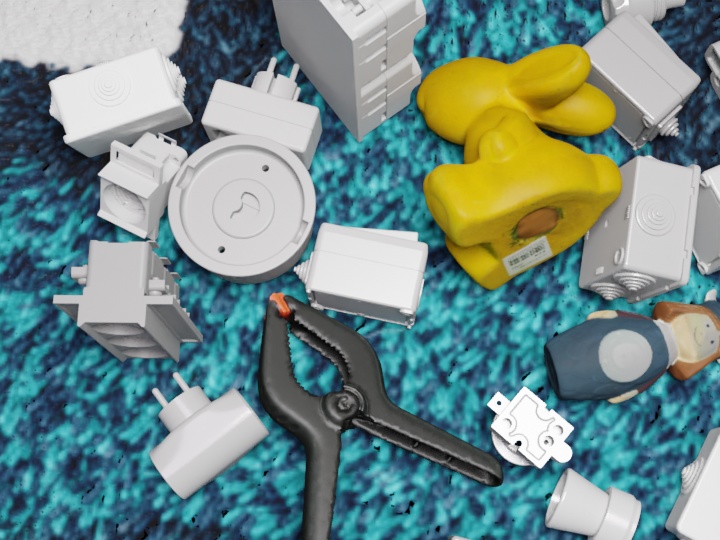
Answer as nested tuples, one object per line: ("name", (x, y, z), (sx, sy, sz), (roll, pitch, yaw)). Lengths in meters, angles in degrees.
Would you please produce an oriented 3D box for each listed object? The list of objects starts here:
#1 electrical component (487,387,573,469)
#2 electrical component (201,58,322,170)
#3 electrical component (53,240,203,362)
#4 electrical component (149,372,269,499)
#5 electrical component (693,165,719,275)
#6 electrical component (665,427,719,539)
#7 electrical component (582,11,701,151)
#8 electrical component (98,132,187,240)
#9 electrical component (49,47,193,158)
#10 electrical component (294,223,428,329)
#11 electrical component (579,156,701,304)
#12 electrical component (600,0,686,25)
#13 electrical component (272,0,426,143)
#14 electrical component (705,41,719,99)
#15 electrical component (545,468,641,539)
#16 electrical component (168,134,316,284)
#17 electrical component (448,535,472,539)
("electrical component", (0.120, 0.115, 0.772), (0.066, 0.055, 0.048), (40, 81, 10))
("electrical component", (-0.069, -0.129, 0.838), (0.083, 0.047, 0.075), (17, 78, 5))
("electrical component", (-0.160, 0.023, 0.766), (0.079, 0.121, 0.063), (0, 74, 1))
("electrical component", (-0.120, 0.112, 0.784), (0.077, 0.043, 0.079), (-37, 79, -7))
("electrical component", (0.279, -0.045, 0.785), (0.061, 0.096, 0.061), (-22, 77, -8))
("electrical component", (0.276, 0.166, 0.761), (0.100, 0.048, 0.099), (28, 79, 7))
("electrical component", (0.216, -0.143, 0.828), (0.061, 0.061, 0.096), (-43, 79, -8))
("electrical component", (-0.163, -0.067, 0.813), (0.042, 0.081, 0.063), (26, 50, 7))
("electrical component", (-0.180, -0.126, 0.814), (0.100, 0.100, 0.048), (-19, 90, -3))
("electrical component", (0.000, 0.000, 0.799), (0.096, 0.061, 0.061), (12, 77, 4))
("electrical component", (0.201, -0.029, 0.783), (0.048, 0.100, 0.099), (12, 77, -9))
("electrical component", (0.226, -0.213, 0.854), (0.062, 0.043, 0.043), (-9, 77, -2))
("electrical component", (-0.010, -0.180, 0.777), (0.060, 0.186, 0.105), (-36, 79, -7))
("electrical component", (0.312, -0.149, 0.830), (0.057, 0.058, 0.078), (-24, 77, -2))
("electrical component", (0.165, 0.172, 0.764), (0.055, 0.045, 0.045), (22, 78, 6))
("electrical component", (-0.085, -0.041, 0.811), (0.108, 0.060, 0.108), (0, 77, 1))
("electrical component", (0.093, 0.227, 0.751), (0.077, 0.047, 0.065), (14, 77, 4))
